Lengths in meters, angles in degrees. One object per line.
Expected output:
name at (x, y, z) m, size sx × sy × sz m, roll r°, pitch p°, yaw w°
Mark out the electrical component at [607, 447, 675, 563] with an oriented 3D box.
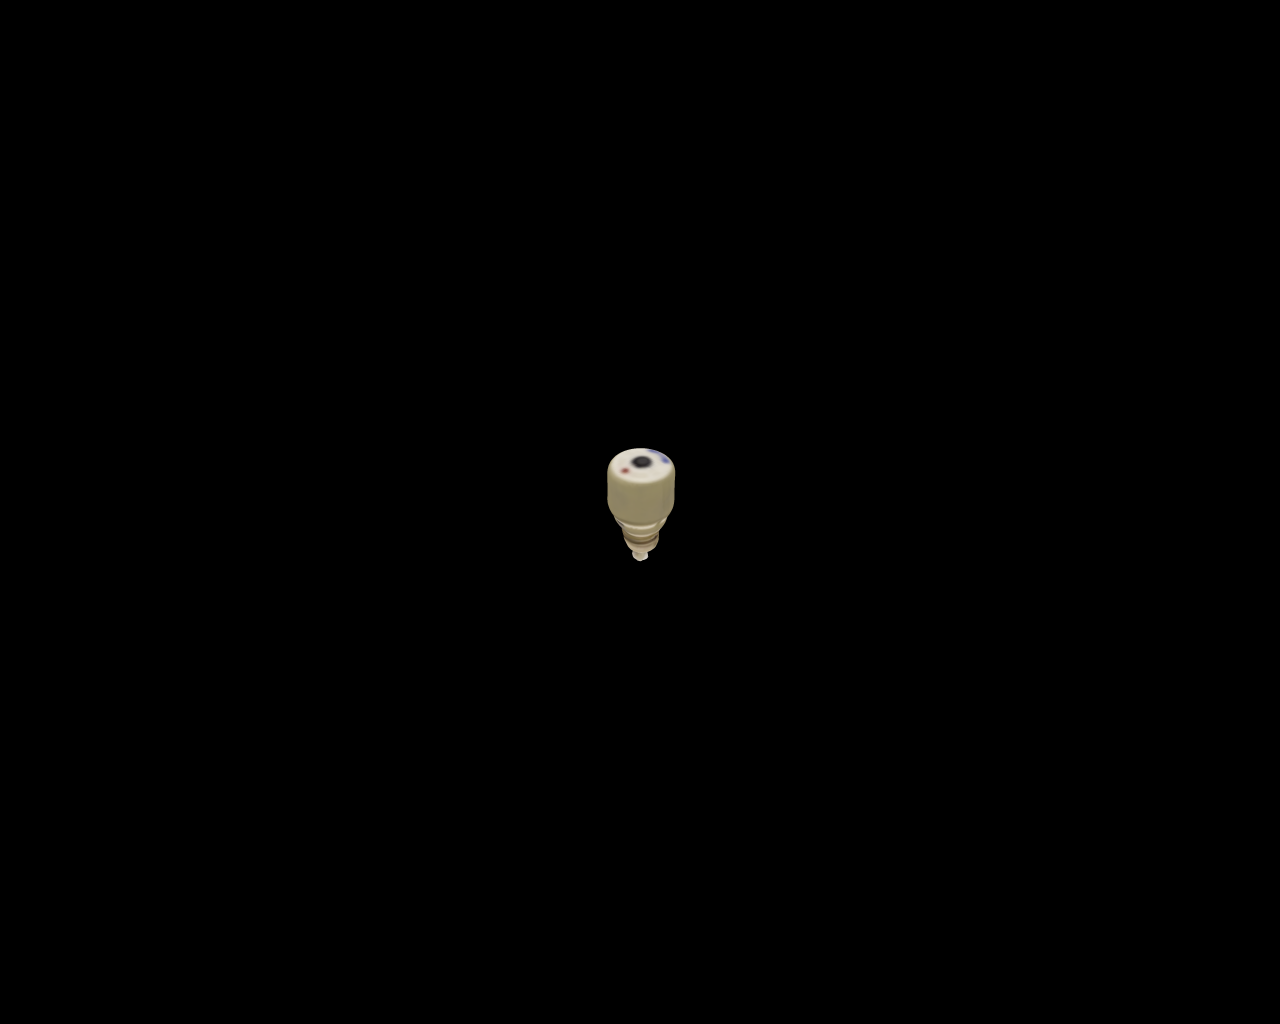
electrical component at (0.001, -0.003, 0.650) m, size 0.040 × 0.078 × 0.040 m, roll 0°, pitch 38°, yaw 0°
